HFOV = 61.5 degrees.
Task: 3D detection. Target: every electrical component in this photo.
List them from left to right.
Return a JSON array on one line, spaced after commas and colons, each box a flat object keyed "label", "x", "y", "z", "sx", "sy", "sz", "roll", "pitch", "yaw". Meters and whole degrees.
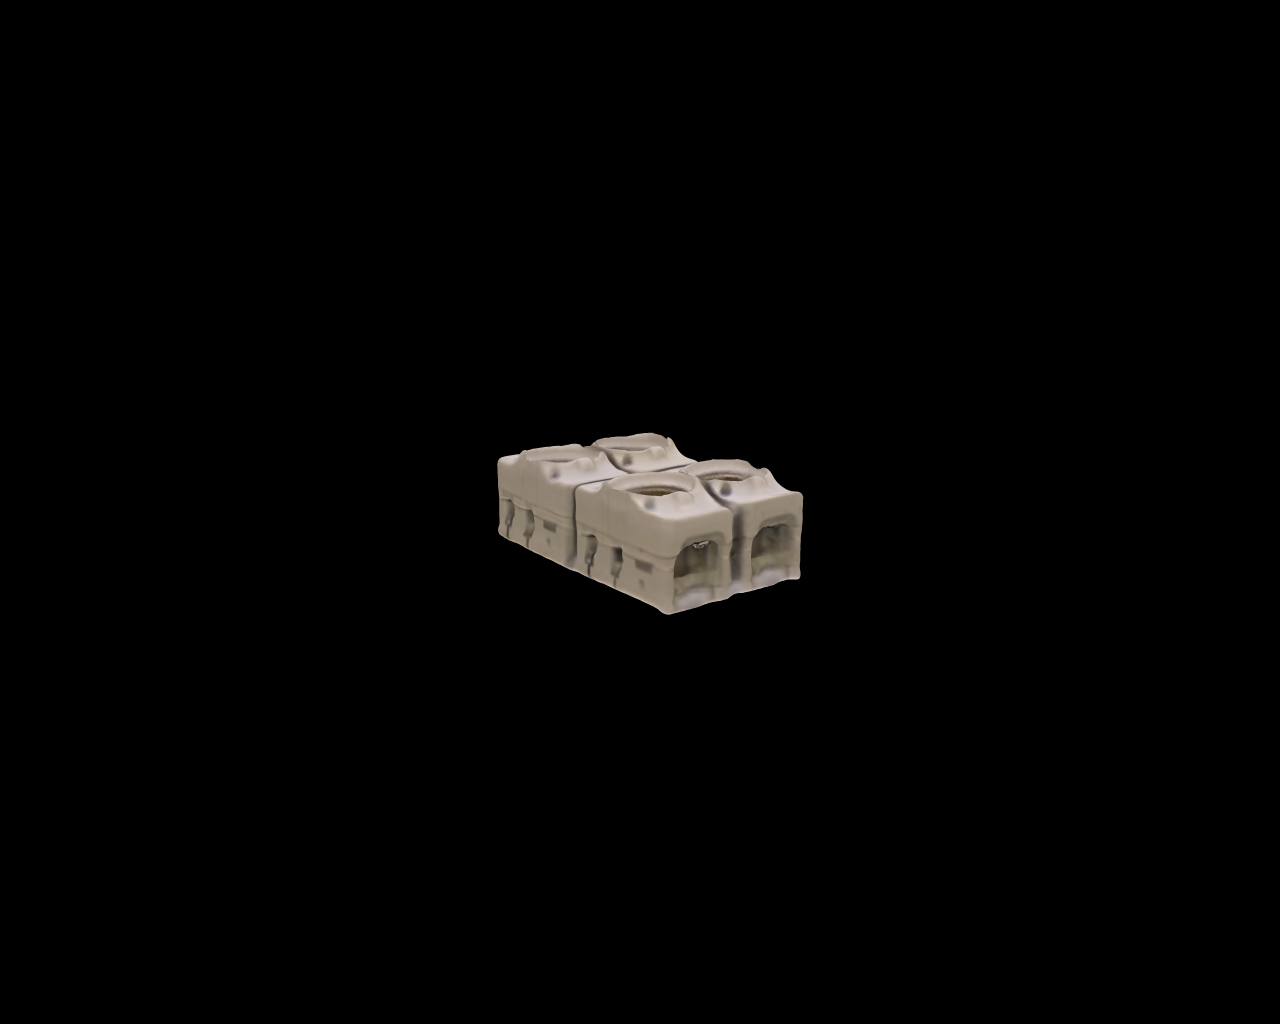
[{"label": "electrical component", "x": 0.001, "y": -0.003, "z": 0.650, "sx": 0.105, "sy": 0.060, "sz": 0.186, "roll": -11, "pitch": 19, "yaw": -34}]
